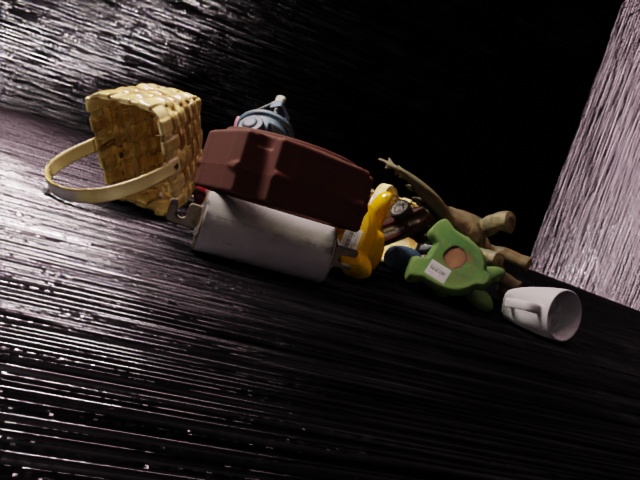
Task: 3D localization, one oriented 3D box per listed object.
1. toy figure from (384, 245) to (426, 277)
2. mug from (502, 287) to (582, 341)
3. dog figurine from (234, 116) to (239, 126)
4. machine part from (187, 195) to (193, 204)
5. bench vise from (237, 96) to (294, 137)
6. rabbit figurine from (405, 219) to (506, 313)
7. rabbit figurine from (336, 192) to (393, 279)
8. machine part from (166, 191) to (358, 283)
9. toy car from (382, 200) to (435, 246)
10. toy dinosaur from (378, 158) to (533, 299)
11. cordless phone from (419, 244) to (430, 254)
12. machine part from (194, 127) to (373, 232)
[{"bbox_3d":[0.190,0.050,1.051,0.154,0.057,0.064,20,13,-36],"label":"toy figure"},{"bbox_3d":[0.339,0.112,0.861,0.109,0.080,0.107,8,-2,-27],"label":"mug"},{"bbox_3d":[-0.211,-0.181,1.234,0.109,0.219,0.191,18,4,41],"label":"dog figurine"},{"bbox_3d":[-0.214,-0.072,1.089,0.084,0.039,0.139,11,4,29],"label":"machine part"},{"bbox_3d":[-0.100,-0.201,1.128,0.129,0.241,0.223,-7,-39,23],"label":"bench vise"},{"bbox_3d":[0.239,0.051,0.938,0.159,0.121,0.170,23,-8,12],"label":"rabbit figurine"},{"bbox_3d":[0.057,-0.009,0.887,0.122,0.162,0.173,7,-18,27],"label":"rabbit figurine"},{"bbox_3d":[-0.069,-0.002,0.671,0.243,0.079,0.079,15,6,-16],"label":"machine part"},{"bbox_3d":[0.111,-0.010,0.978,0.202,0.053,0.089,-19,-52,38],"label":"toy car"},{"bbox_3d":[0.269,-0.006,1.026,0.199,0.105,0.470,13,-25,43],"label":"toy dinosaur"},{"bbox_3d":[0.240,0.030,1.351,0.184,0.088,0.146,-1,7,-1],"label":"cordless phone"},{"bbox_3d":[-0.047,-0.080,0.713,0.201,0.087,0.201,14,2,-33],"label":"machine part"}]
